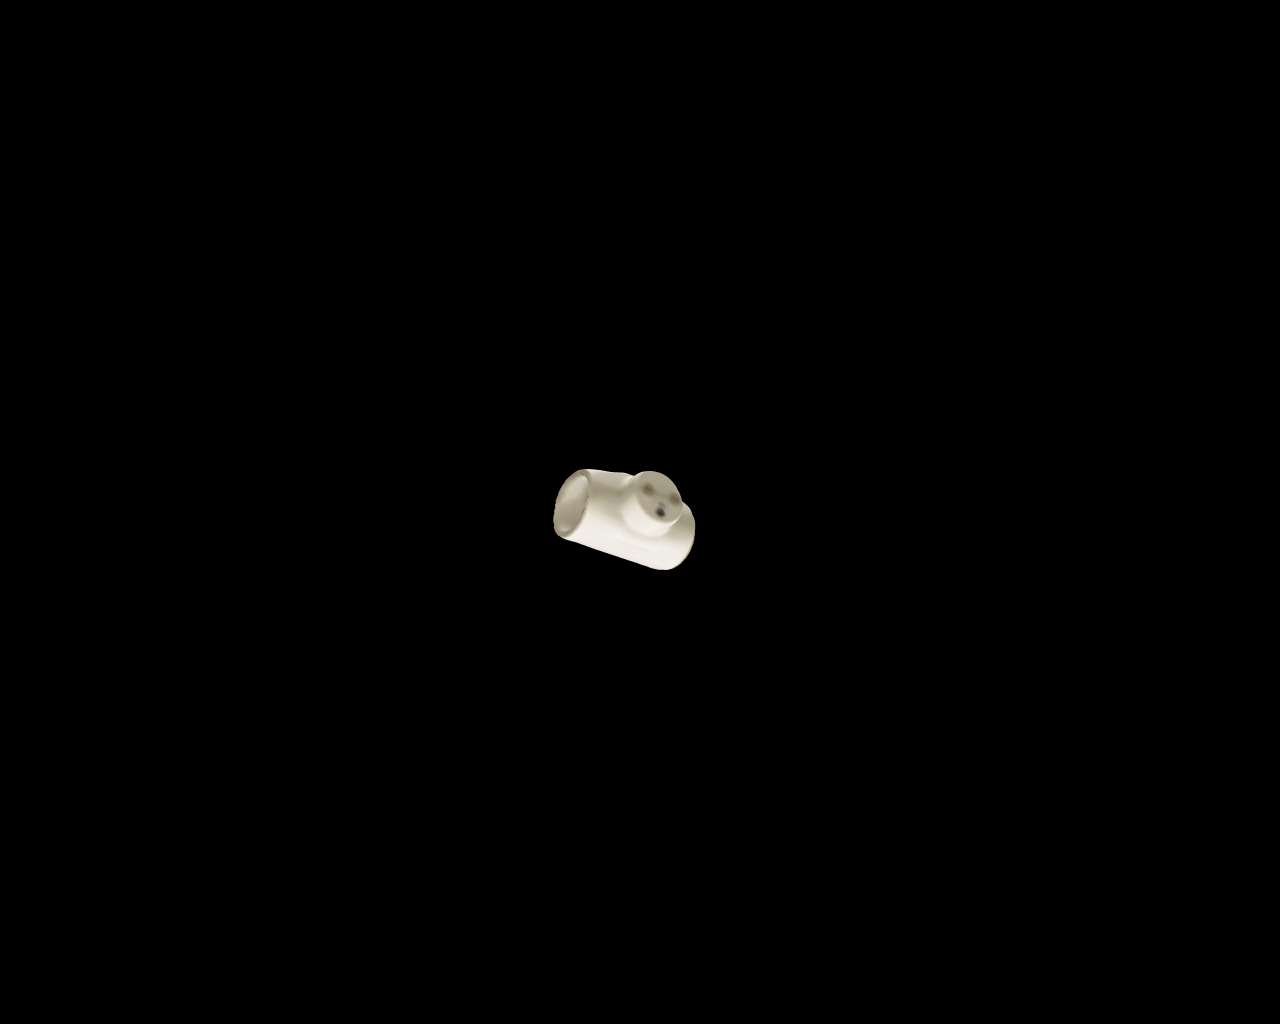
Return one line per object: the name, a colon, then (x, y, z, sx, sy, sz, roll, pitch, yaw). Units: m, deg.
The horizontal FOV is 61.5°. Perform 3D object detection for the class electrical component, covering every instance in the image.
electrical component: (0.001, -0.003, 0.650, 0.077, 0.043, 0.079, 19, -36, -29)
